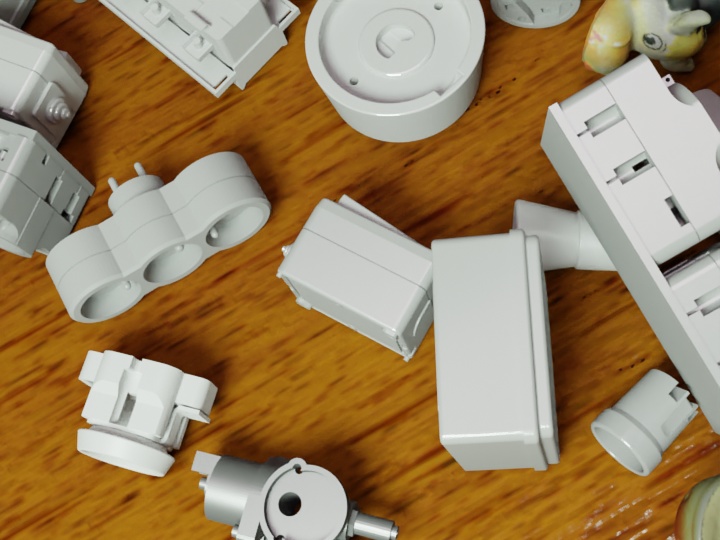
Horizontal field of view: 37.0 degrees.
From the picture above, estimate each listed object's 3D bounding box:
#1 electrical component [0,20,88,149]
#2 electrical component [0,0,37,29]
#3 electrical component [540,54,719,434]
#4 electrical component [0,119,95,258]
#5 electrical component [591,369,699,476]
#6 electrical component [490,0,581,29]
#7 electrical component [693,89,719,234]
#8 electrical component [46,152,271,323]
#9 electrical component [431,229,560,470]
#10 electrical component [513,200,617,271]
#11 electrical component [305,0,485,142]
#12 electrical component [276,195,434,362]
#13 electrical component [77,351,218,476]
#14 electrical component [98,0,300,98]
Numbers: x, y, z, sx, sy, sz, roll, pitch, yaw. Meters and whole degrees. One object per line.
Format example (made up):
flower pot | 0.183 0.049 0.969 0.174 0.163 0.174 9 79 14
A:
electrical component | -0.226 -0.124 0.706 0.096 0.061 0.061 21 77 15
electrical component | -0.258 -0.225 0.746 0.078 0.057 0.113 21 77 15
electrical component | 0.167 -0.009 0.544 0.060 0.105 0.186 -31 84 5
electrical component | -0.260 -0.063 0.676 0.150 0.089 0.061 19 76 15
electrical component | 0.156 0.082 0.586 0.046 0.040 0.040 -43 70 -11
electrical component | 0.111 -0.187 0.674 0.055 0.055 0.047 2 69 10
electrical component | 0.191 -0.052 0.621 0.079 0.043 0.077 -29 70 0
electrical component | -0.131 -0.033 0.665 0.138 0.052 0.073 -31 69 -2
electrical component | 0.073 0.047 0.574 0.056 0.108 0.108 -5 71 11
electrical component | 0.122 -0.018 0.623 0.065 0.044 0.044 2 72 5
electrical component | 0.025 -0.131 0.666 0.108 0.060 0.108 -3 72 9
electrical component | 0.000 0.000 0.626 0.096 0.061 0.061 27 78 17
electrical component | -0.129 0.085 0.623 0.078 0.058 0.057 12 72 13
electrical component | -0.112 -0.181 0.704 0.121 0.063 0.078 40 82 19
